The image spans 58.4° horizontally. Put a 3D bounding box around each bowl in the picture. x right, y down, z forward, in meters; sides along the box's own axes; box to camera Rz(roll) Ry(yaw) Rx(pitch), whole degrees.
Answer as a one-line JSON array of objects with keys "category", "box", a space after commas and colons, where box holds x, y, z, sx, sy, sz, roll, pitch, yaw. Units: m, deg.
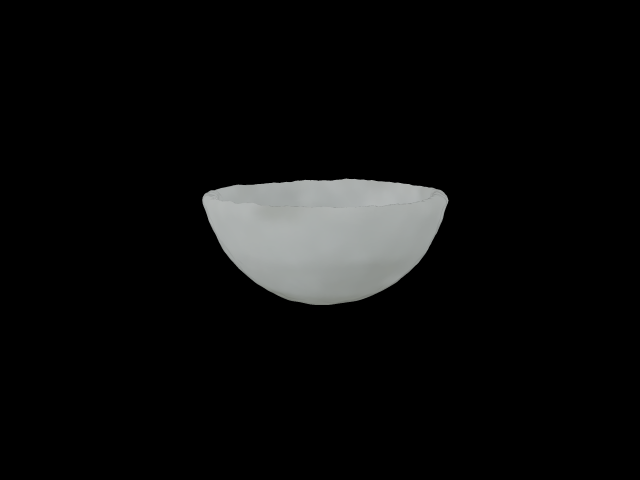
[{"category": "bowl", "box": [0.004, 0.001, 0.400, 0.167, 0.075, 0.167, 0, 11, 0]}]
